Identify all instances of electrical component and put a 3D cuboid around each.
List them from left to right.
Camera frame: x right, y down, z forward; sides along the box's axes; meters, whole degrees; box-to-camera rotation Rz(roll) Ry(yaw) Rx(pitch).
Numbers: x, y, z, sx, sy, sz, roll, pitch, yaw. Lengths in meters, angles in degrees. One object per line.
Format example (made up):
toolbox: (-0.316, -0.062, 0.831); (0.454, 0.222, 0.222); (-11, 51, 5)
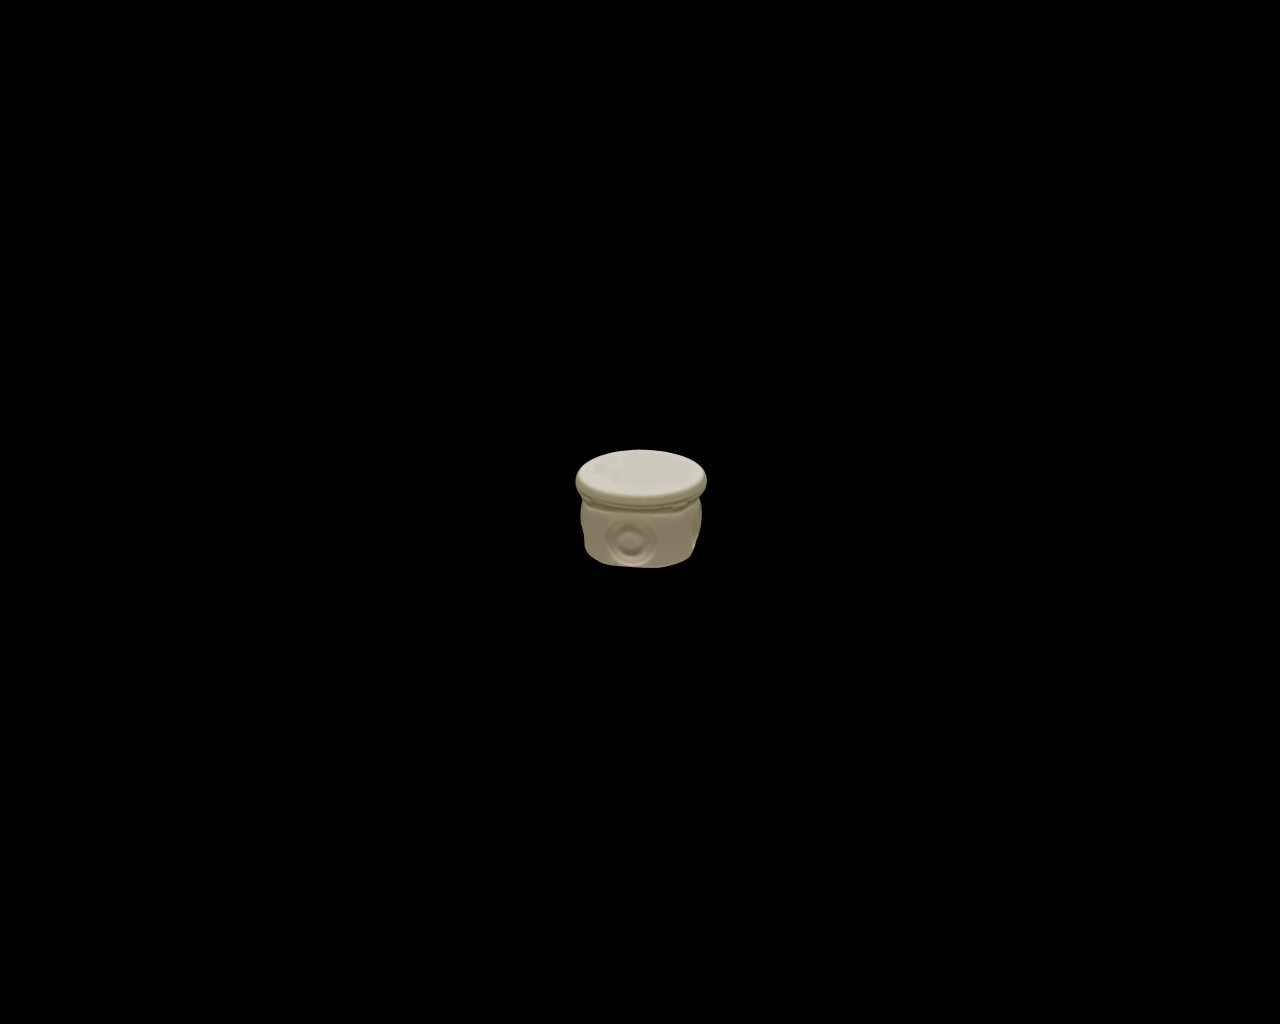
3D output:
electrical component: (0.001, -0.003, 0.650); (0.080, 0.050, 0.080); (0, 23, 0)
